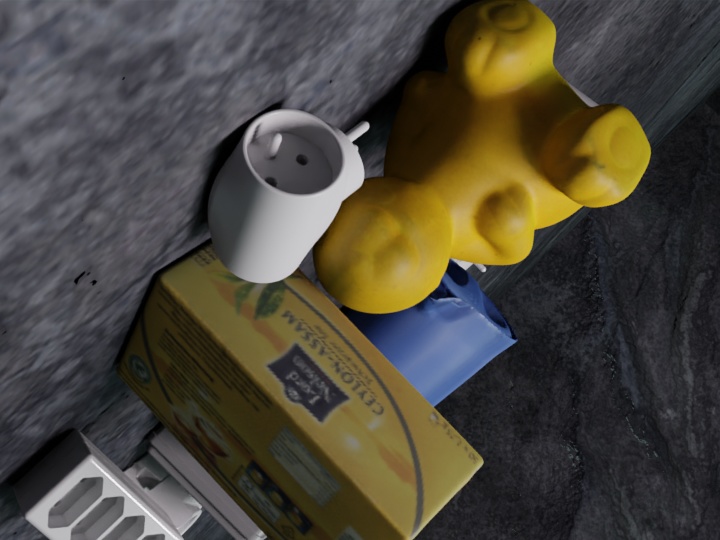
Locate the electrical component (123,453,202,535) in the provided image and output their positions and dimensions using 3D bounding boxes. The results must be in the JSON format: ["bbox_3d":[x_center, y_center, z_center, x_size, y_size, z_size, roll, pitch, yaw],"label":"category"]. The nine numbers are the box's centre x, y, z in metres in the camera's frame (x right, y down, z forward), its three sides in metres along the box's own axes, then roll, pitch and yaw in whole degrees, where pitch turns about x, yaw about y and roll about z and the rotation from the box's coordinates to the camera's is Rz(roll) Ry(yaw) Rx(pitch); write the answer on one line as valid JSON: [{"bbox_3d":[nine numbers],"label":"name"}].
[{"bbox_3d":[-0.160,0.180,0.810,0.095,0.059,0.053,-35,167,-47],"label":"electrical component"}]

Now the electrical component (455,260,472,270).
[{"bbox_3d":[0.075,0.000,1.100,0.081,0.043,0.043,-40,170,-25],"label":"electrical component"}]

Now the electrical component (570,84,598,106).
[{"bbox_3d":[0.168,-0.114,0.933,0.099,0.064,0.099,-43,171,-9],"label":"electrical component"}]

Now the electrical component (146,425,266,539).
[{"bbox_3d":[-0.090,0.142,0.799,0.056,0.109,0.109,-48,171,4],"label":"electrical component"}]

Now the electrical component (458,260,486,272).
[{"bbox_3d":[0.083,-0.032,0.884,0.083,0.075,0.047,-47,170,14],"label":"electrical component"}]

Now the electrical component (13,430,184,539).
[{"bbox_3d":[-0.153,0.132,0.614,0.047,0.083,0.076,-43,-151,-10],"label":"electrical component"}]

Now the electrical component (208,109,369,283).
[{"bbox_3d":[-0.025,-0.040,0.477,0.079,0.043,0.077,-40,170,-31],"label":"electrical component"}]
